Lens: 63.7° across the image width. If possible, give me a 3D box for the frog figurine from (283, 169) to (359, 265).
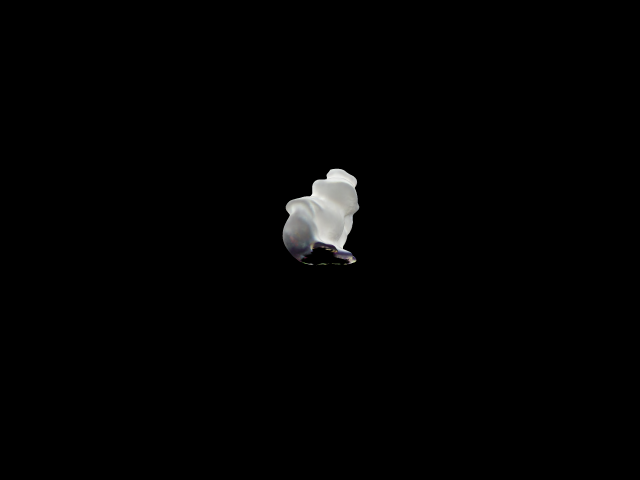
[{"bbox_3d":[0.003,-0.043,0.850,0.136,0.162,0.121,16,-26,-37],"label":"frog figurine"}]
